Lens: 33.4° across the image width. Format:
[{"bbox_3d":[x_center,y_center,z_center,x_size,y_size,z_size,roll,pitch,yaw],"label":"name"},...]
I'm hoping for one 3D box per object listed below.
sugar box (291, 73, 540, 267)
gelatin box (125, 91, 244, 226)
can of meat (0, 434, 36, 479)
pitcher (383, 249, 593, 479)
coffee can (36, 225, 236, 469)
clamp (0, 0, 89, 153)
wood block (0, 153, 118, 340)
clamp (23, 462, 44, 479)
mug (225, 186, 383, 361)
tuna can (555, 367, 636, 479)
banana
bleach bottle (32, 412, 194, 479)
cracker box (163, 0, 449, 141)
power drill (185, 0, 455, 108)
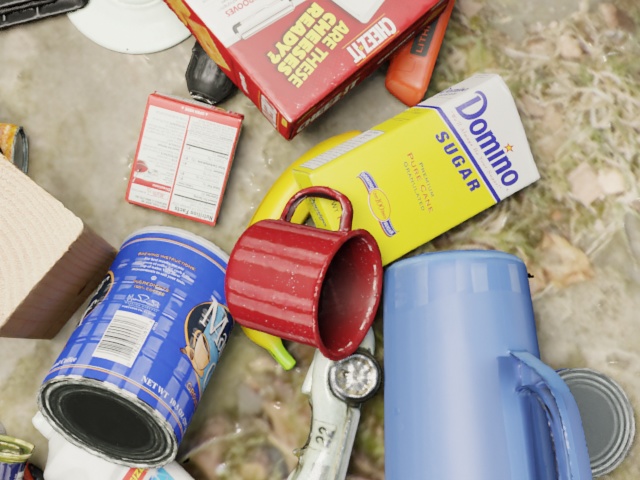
[{"bbox_3d":[0.076,-0.050,0.815,0.176,0.048,0.093,-28,108,-13],"label":"sugar box"},{"bbox_3d":[-0.105,-0.063,0.824,0.073,0.030,0.089,15,104,-2],"label":"gelatin box"},{"bbox_3d":[-0.255,0.171,0.725,0.102,0.057,0.084,15,87,-9],"label":"can of meat"},{"bbox_3d":[0.113,0.132,0.771,0.149,0.145,0.243,-5,79,10],"label":"pitcher"},{"bbox_3d":[-0.122,0.074,0.754,0.103,0.103,0.140,24,51,-1],"label":"coffee can"},{"bbox_3d":[-0.299,-0.147,0.808,0.210,0.036,0.164,11,61,4],"label":"clamp"},{"bbox_3d":[-0.208,0.008,0.731,0.090,0.206,0.091,40,82,1],"label":"wood block"},{"bbox_3d":[-0.180,0.241,0.782,0.120,0.039,0.171,-3,67,-48],"label":"clamp"},{"bbox_3d":[-0.011,0.019,0.751,0.082,0.093,0.117,12,92,30],"label":"mug"},{"bbox_3d":[0.199,0.142,0.833,0.086,0.034,0.086,0,84,-4],"label":"tuna can"},{"bbox_3d":[-0.024,-0.001,0.833,0.069,0.037,0.198,20,83,-9],"label":"banana"},{"bbox_3d":[-0.120,0.217,0.769,0.251,0.068,0.102,46,64,6],"label":"bleach bottle"},{"bbox_3d":[-0.031,-0.206,0.782,0.164,0.072,0.214,-40,86,-7],"label":"cracker box"},{"bbox_3d":[0.002,-0.170,0.841,0.187,0.057,0.184,20,84,-2],"label":"power drill"}]
